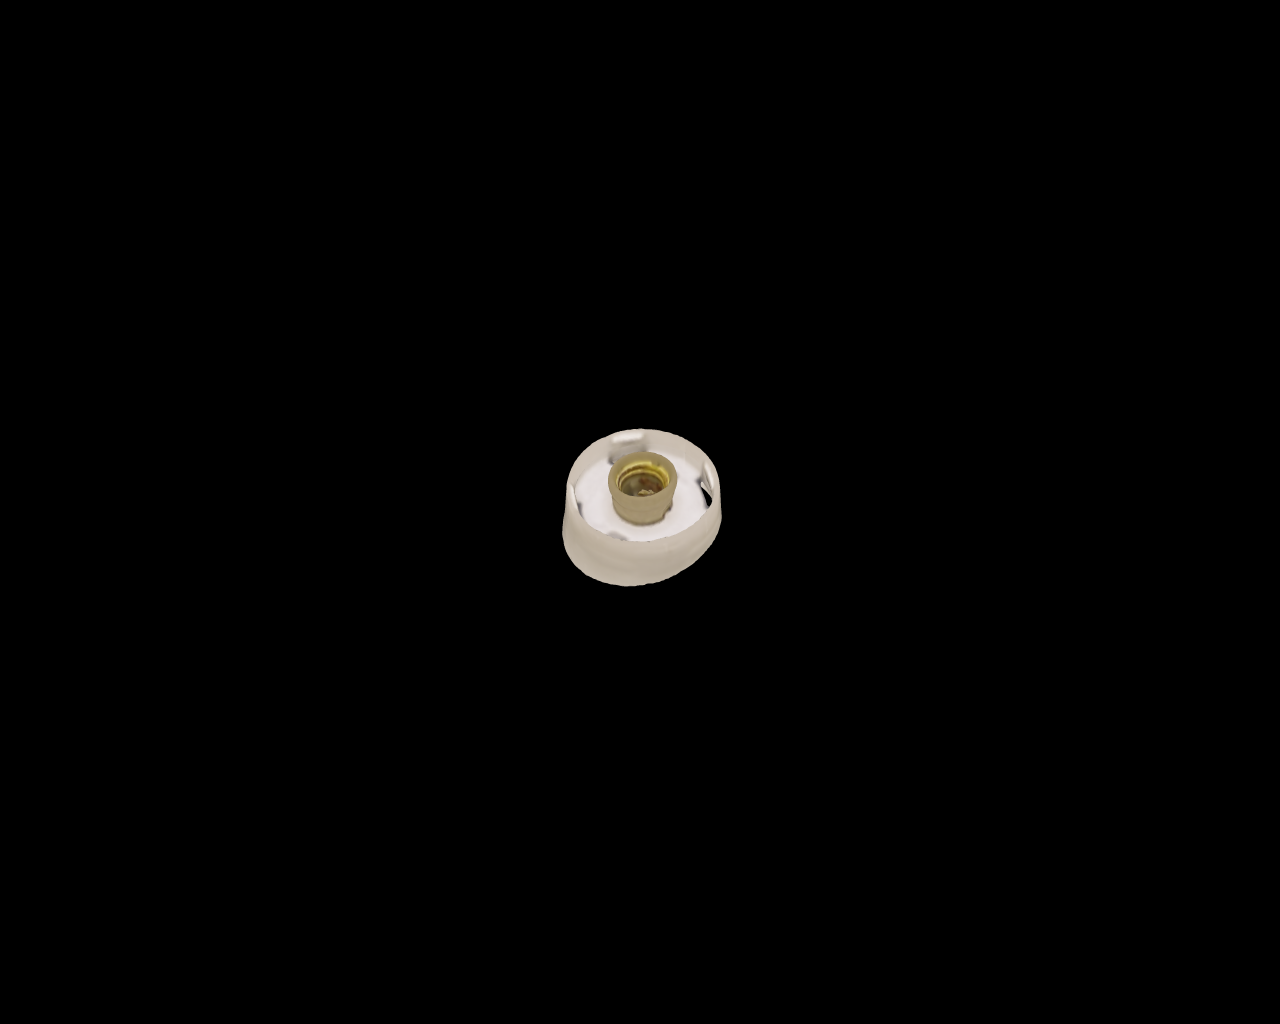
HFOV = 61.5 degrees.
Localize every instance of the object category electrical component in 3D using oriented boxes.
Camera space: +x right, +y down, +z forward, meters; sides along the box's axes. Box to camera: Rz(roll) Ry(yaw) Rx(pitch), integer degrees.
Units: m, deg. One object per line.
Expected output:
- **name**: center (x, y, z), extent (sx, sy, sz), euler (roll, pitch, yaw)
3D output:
- **electrical component**: center (0.001, -0.003, 0.650), extent (0.099, 0.099, 0.064), euler (0, -39, 0)
